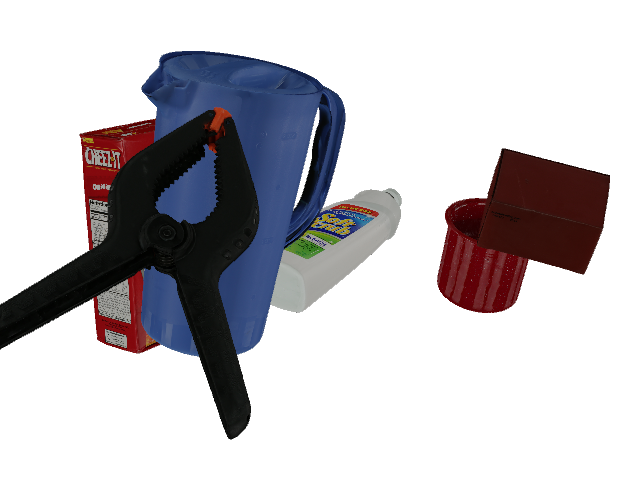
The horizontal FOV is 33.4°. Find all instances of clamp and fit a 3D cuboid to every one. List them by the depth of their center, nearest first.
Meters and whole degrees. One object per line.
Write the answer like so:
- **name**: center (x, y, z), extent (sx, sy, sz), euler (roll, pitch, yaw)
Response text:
- **clamp**: center (-0.086, 0.012, 0.648), extent (0.164, 0.209, 0.036), euler (25, -29, 4)

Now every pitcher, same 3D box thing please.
- **pitcher**: center (-0.074, -0.031, 0.899), extent (0.149, 0.243, 0.145), euler (13, 20, 6)

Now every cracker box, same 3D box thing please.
- **cracker box**: center (-0.155, -0.014, 1.077), extent (0.072, 0.214, 0.163), euler (9, 19, 35)

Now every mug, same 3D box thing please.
- **mug**: center (0.155, 0.010, 1.045), extent (0.093, 0.081, 0.117), euler (-6, 34, -23)

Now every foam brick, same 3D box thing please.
- **foam brick**: center (0.153, -0.020, 0.734), extent (0.078, 0.051, 0.053), euler (16, -38, 6)

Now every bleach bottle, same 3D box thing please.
- **bleach bottle**: center (0.015, -0.004, 1.299), extent (0.103, 0.068, 0.250), euler (20, 37, 29)
